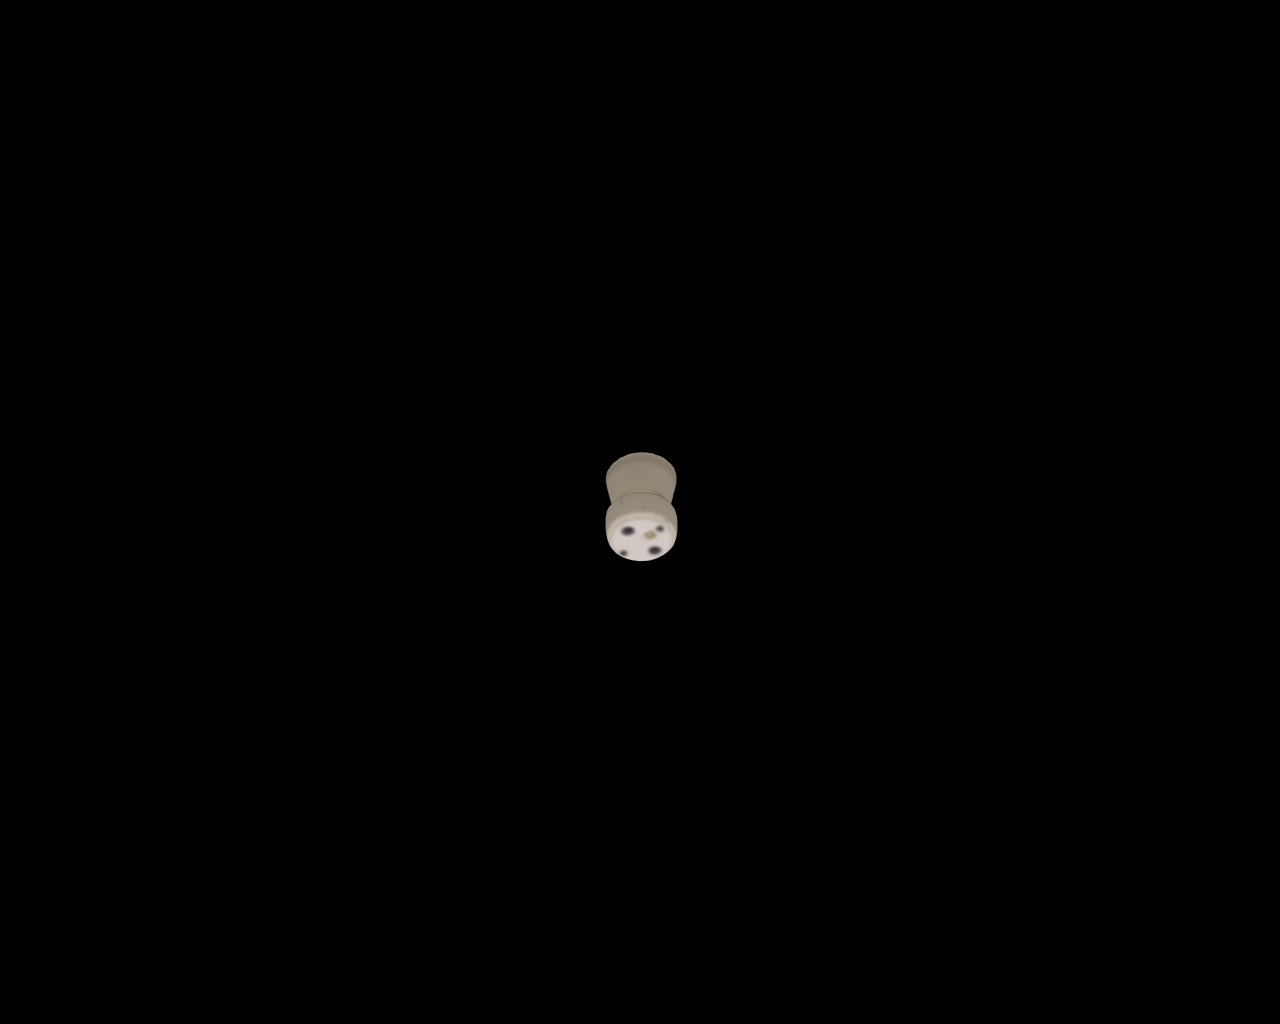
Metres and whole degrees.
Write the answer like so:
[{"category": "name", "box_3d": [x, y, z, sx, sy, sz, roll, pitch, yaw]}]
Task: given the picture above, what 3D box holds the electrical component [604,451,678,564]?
[{"category": "electrical component", "box_3d": [0.001, -0.003, 0.650, 0.045, 0.055, 0.044, 0, -45, 0]}]
